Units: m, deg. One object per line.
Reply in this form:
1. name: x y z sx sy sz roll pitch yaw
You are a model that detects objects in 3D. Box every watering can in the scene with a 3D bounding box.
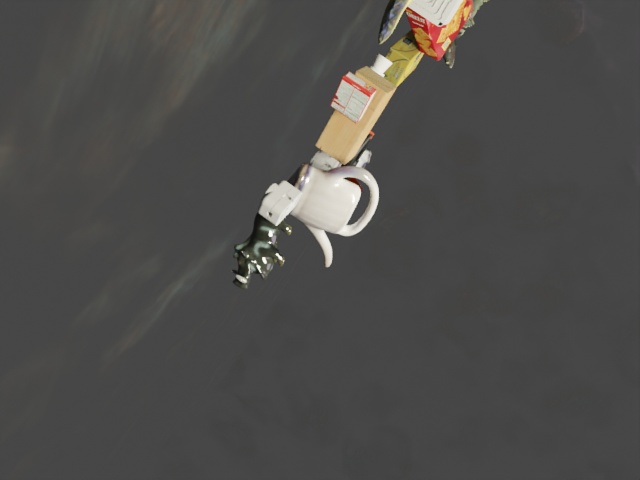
1. watering can: 0.004 -0.065 1.288 0.106 0.224 0.340 -75 -168 -46

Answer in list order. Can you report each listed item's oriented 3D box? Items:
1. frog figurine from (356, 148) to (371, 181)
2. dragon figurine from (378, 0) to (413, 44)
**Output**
1. frog figurine: 0.059 -0.237 1.537 0.160 0.124 0.135 -7 156 -32
2. dragon figurine: 0.205 -0.506 0.911 0.408 0.122 0.244 -54 -176 7
